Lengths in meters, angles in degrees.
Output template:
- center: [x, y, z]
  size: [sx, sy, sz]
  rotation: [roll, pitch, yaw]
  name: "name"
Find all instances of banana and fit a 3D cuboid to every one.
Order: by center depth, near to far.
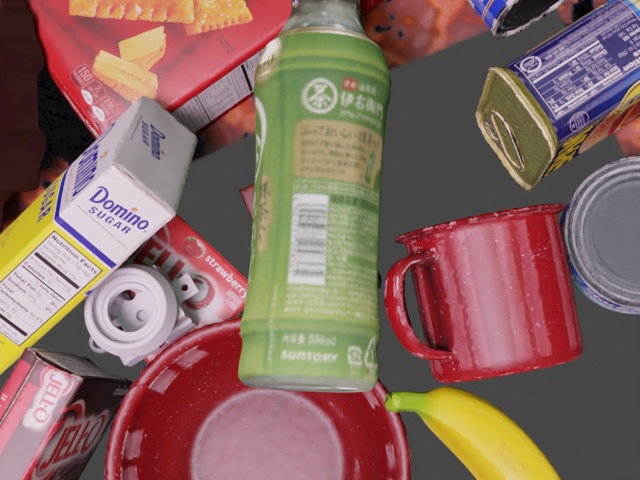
- center: [0.107, 0.150, 0.558]
  size: [0.069, 0.037, 0.198]
  rotation: [-31, 83, -32]
  name: "banana"

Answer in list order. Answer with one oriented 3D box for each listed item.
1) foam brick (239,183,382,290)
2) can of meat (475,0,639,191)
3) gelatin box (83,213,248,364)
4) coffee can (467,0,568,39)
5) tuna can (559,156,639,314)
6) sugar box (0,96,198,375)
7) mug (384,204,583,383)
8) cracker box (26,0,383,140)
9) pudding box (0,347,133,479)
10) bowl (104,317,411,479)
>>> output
- center: [-0.004, 0.001, 0.601]
  size: [0.051, 0.053, 0.078]
  rotation: [-25, 78, 0]
  name: "foam brick"
- center: [0.137, -0.080, 0.580]
  size: [0.084, 0.102, 0.057]
  rotation: [-33, 79, -4]
  name: "can of meat"
- center: [-0.089, 0.027, 0.614]
  size: [0.089, 0.030, 0.073]
  rotation: [43, 86, 9]
  name: "gelatin box"
- center: [0.097, -0.200, 0.600]
  size: [0.103, 0.103, 0.140]
  rotation: [-36, 82, -2]
  name: "coffee can"
- center: [0.178, -0.001, 0.597]
  size: [0.086, 0.034, 0.086]
  rotation: [-1, 81, 4]
  name: "tuna can"
- center: [-0.141, 0.007, 0.556]
  size: [0.048, 0.093, 0.176]
  rotation: [40, 112, -19]
  name: "sugar box"
- center: [0.084, 0.031, 0.564]
  size: [0.117, 0.093, 0.081]
  rotation: [-7, 84, -37]
  name: "mug"
- center: [-0.076, -0.166, 0.624]
  size: [0.213, 0.072, 0.164]
  rotation: [-36, 81, -3]
  name: "cracker box"
- center: [-0.146, 0.105, 0.563]
  size: [0.039, 0.113, 0.090]
  rotation: [30, 84, 5]
  name: "pudding box"
- center: [-0.032, 0.124, 0.581]
  size: [0.162, 0.055, 0.162]
  rotation: [-1, 80, 4]
  name: "bowl"
